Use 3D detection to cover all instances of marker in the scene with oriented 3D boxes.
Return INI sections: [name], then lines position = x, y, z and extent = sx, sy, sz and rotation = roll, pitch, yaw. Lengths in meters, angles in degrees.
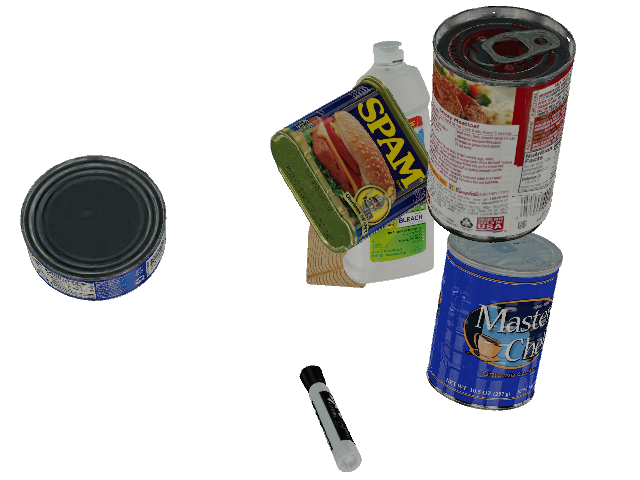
[marker]
position = 0.006, 0.135, 0.833
extent = 0.020, 0.020, 0.121
rotation = 0, 27, -16

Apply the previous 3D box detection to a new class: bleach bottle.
[bleach bottle]
position = 0.069, -0.084, 1.137
extent = 0.102, 0.251, 0.068
rotation = -10, 23, -13

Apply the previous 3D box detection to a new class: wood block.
[wood block]
position = 0.031, -0.014, 1.649
extent = 0.091, 0.090, 0.206
rotation = 4, 25, 2

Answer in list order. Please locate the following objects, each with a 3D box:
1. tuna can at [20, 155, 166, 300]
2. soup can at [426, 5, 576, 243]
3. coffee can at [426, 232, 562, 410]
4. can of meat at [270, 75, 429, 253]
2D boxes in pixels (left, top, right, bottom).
[tuna can]
position = -0.137, -0.007, 0.650
extent = 0.086, 0.086, 0.034
rotation = 0, -29, -7
[soup can]
position = 0.089, -0.057, 0.543
extent = 0.068, 0.102, 0.068
rotation = -1, 42, 1
[coffee can]
position = 0.157, 0.069, 0.976
extent = 0.103, 0.140, 0.103
rotation = 5, 23, -2
[can of meat]
position = 0.024, -0.053, 0.761
extent = 0.083, 0.102, 0.058
rotation = -32, 1, -23
